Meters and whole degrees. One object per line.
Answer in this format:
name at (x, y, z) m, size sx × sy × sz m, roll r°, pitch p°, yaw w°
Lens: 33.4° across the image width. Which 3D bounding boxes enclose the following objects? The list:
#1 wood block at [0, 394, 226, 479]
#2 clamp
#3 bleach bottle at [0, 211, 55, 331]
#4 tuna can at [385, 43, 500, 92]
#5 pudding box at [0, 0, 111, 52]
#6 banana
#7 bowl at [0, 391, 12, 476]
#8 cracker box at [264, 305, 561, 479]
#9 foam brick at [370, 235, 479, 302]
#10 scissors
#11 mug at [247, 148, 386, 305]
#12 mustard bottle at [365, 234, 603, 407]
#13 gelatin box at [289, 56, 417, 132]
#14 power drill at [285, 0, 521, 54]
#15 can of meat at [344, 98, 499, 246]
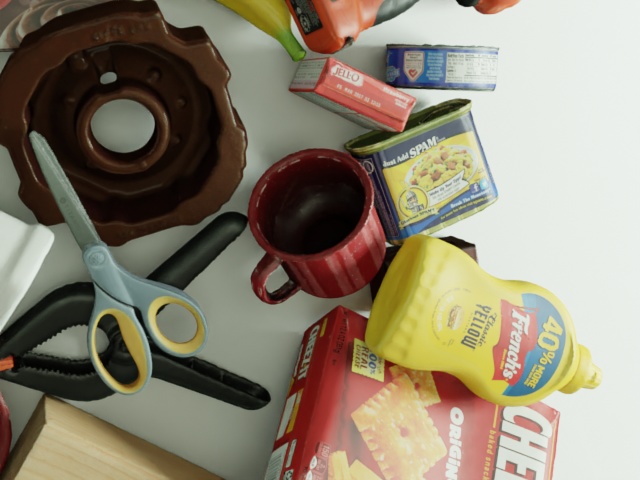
wood block at (-0.133, 0.206, 0.792) m, size 0.206 × 0.091 × 0.090 m, roll 29°, pitch 89°, yaw -15°
clamp at (-0.137, 0.079, 0.799) m, size 0.210 × 0.036 × 0.164 m, roll -16°, pitch 113°, yaw -6°
bleach bottle at (-0.314, -0.024, 0.718) m, size 0.250 × 0.068 × 0.103 m, roll 31°, pitch 131°, yaw -15°
tuna can at (0.092, -0.131, 0.811) m, size 0.086 × 0.086 × 0.034 m, roll 0°, pitch 99°, yaw -14°
pudding box at (-0.200, -0.179, 0.755) m, size 0.113 × 0.039 × 0.090 m, roll -3°, pitch 97°, yaw -14°
banana at (-0.091, -0.190, 0.759) m, size 0.197 × 0.070 × 0.037 m, roll 17°, pitch 125°, yaw -33°
bowl at (-0.302, 0.133, 0.746) m, size 0.161 × 0.055 × 0.162 m, roll -10°, pitch 114°, yaw -23°
cracker box at (0.074, 0.169, 0.813) m, size 0.213 × 0.072 × 0.164 m, roll 26°, pitch 56°, yaw -15°
foam brick at (0.083, 0.030, 0.845) m, size 0.078 × 0.053 × 0.051 m, roll -10°, pitch 100°, yaw -13°
scissors at (-0.136, 0.014, 0.749) m, size 0.096 × 0.016 × 0.202 m, roll -11°, pitch 109°, yaw -9°
mug at (-0.005, 0.001, 0.788) m, size 0.093 × 0.081 × 0.117 m, roll 33°, pitch 76°, yaw 29°
mustard bottle at (0.135, 0.073, 0.807) m, size 0.191 × 0.058 × 0.096 m, roll 24°, pitch 87°, yaw -20°
gelatin box at (0.023, -0.109, 0.794) m, size 0.073 × 0.089 × 0.030 m, roll 23°, pitch 91°, yaw -16°
power drill at (0.052, -0.233, 0.791) m, size 0.187 × 0.057 × 0.184 m, roll -27°, pitch 98°, yaw -19°
can of meat at (0.082, -0.053, 0.833) m, size 0.102 × 0.057 × 0.084 m, roll -24°, pitch 104°, yaw -10°
